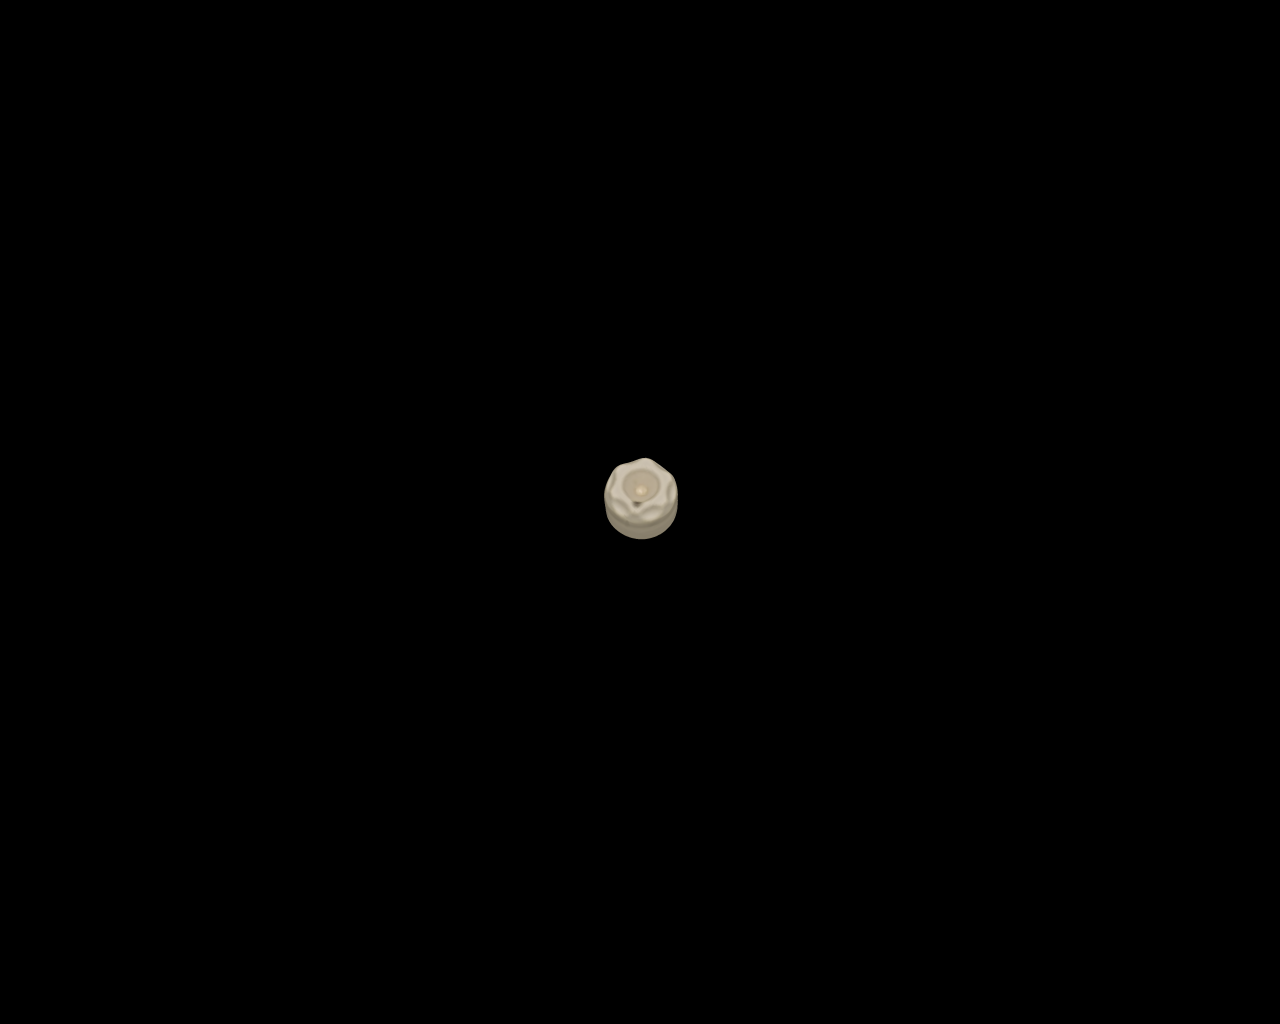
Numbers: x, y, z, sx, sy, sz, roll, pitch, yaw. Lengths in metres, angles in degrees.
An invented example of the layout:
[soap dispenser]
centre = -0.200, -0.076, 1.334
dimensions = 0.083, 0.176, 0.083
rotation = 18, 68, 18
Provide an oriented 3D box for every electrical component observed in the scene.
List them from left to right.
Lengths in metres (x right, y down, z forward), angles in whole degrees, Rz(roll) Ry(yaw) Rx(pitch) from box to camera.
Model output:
[electrical component]
centre = 0.001, -0.003, 0.650
dimensions = 0.043, 0.043, 0.062
rotation = 0, -27, 0
